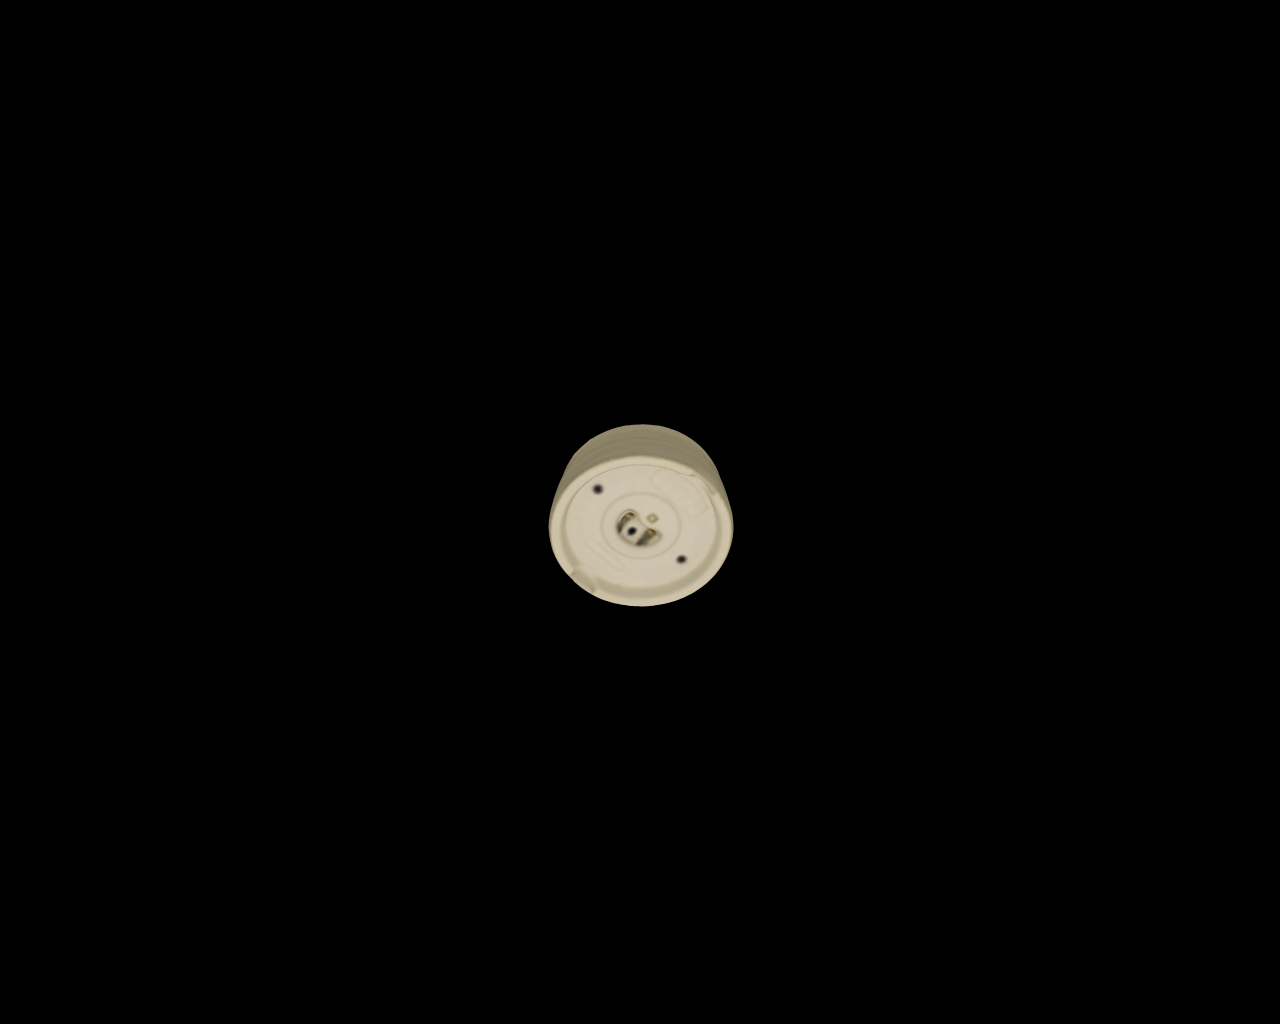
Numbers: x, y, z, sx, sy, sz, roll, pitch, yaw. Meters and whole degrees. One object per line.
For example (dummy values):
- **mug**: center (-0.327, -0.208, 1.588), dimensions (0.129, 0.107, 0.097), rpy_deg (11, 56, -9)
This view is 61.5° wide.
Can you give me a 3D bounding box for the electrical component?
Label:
- **electrical component**: center (0.001, -0.003, 0.650), dimensions (0.108, 0.108, 0.060), rpy_deg (0, 33, 0)
